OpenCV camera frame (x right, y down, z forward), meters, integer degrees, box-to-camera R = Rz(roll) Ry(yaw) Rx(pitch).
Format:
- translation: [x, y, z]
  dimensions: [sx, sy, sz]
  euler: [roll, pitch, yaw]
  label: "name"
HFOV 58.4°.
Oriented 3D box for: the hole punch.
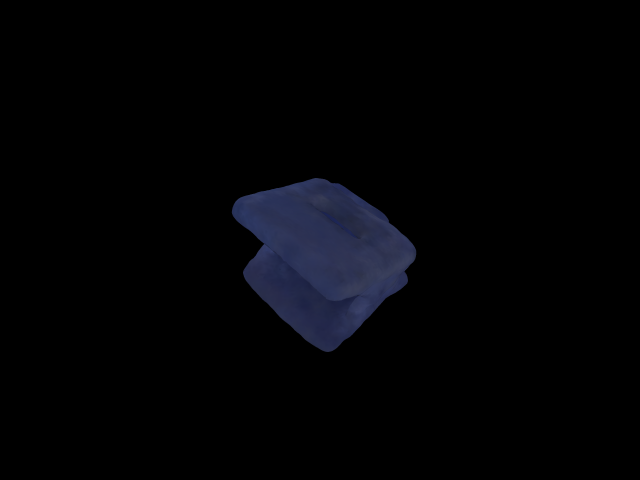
- translation: [0.004, 0.001, 0.400]
  dimensions: [0.108, 0.091, 0.101]
  euler: [39, 63, 25]
  label: "hole punch"
